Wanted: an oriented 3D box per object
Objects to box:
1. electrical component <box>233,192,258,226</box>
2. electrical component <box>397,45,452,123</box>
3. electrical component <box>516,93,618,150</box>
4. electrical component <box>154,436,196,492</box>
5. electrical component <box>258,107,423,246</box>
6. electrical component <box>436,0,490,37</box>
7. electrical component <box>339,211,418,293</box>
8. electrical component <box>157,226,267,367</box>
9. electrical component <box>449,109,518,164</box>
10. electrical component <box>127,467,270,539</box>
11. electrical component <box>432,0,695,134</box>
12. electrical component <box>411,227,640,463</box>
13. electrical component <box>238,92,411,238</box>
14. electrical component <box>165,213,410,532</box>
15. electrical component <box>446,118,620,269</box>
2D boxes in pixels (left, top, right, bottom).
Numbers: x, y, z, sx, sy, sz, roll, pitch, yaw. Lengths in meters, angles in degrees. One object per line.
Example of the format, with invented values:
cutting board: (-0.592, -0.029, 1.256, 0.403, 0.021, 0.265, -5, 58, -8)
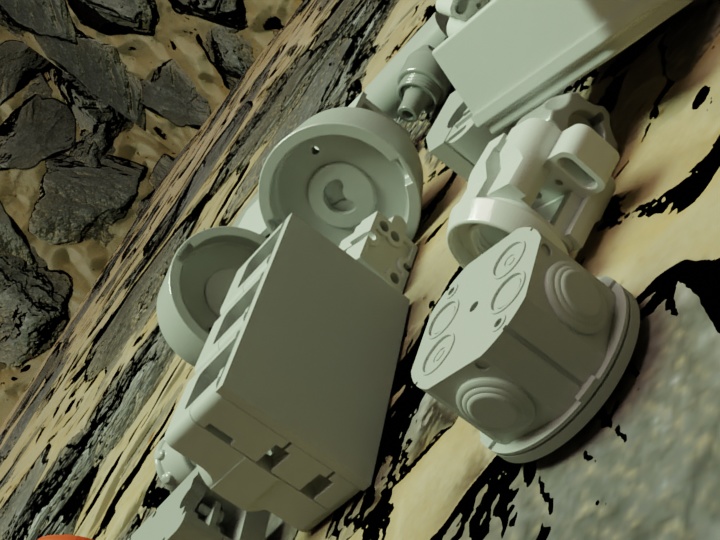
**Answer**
electrical component: (-0.089, -0.041, 1.039, 0.080, 0.051, 0.080, -49, 15, 18)
electrical component: (0.050, -0.146, 0.864, 0.043, 0.043, 0.062, -31, 28, 57)
electrical component: (0.092, -0.057, 0.526, 0.043, 0.043, 0.062, -61, 15, -26)
electrical component: (-0.105, 0.123, 0.728, 0.062, 0.048, 0.048, -35, 22, 34)
electrical component: (-0.008, -0.057, 0.722, 0.108, 0.108, 0.060, -46, 10, 27)
electrical component: (0.098, -0.166, 0.706, 0.057, 0.078, 0.058, 36, 109, 52)
electrical component: (0.000, 0.000, 0.679, 0.055, 0.048, 0.066, -31, 26, 39)
electrical component: (-0.103, 0.028, 0.820, 0.060, 0.108, 0.108, -45, 16, 52)
electrical component: (0.077, -0.070, 0.594, 0.040, 0.046, 0.040, -49, 14, 17)
electrical component: (-0.092, 0.159, 0.577, 0.089, 0.056, 0.050, -47, 16, 25)
electrical component: (0.110, -0.131, 0.544, 0.109, 0.056, 0.109, -36, 3, -32)
electrical component: (0.062, 0.028, 0.408, 0.080, 0.051, 0.080, -49, 15, 18)
electrical component: (-0.041, -0.044, 0.878, 0.186, 0.060, 0.105, -40, 20, 43)
electrical component: (-0.035, 0.053, 0.577, 0.062, 0.089, 0.150, -44, 17, 33)
electrical component: (0.074, -0.026, 0.483, 0.057, 0.058, 0.078, -58, 15, -26)
